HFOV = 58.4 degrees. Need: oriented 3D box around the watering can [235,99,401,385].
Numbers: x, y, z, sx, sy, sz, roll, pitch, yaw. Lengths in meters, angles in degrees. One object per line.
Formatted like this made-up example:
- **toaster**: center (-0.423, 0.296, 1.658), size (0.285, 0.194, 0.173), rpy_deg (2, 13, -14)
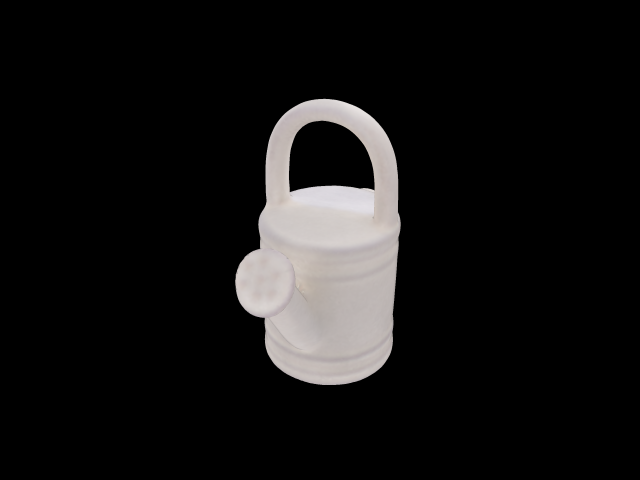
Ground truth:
- **watering can**: center (0.006, 0.002, 0.399), size (0.101, 0.194, 0.173), rpy_deg (2, 30, 4)
